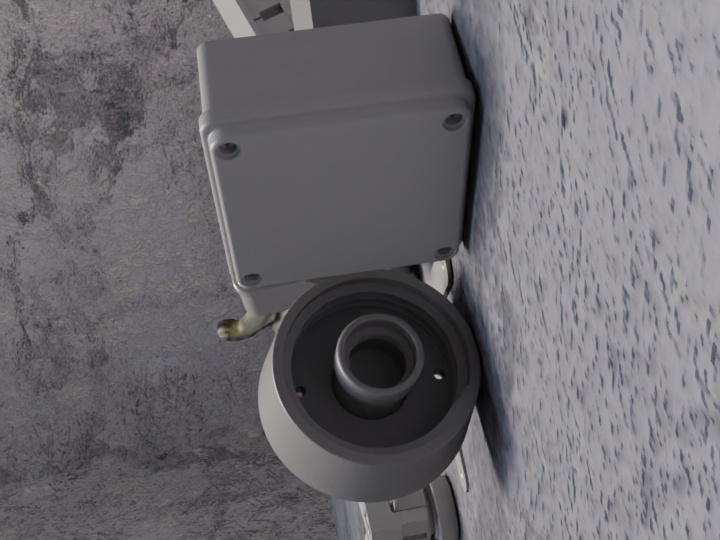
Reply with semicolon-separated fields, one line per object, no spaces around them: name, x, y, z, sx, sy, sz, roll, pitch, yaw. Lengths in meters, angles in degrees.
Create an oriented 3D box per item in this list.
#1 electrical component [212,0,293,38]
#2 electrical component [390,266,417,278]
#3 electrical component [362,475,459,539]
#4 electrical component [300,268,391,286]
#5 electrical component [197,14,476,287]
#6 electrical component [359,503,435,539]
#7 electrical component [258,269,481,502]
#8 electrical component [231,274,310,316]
electrical component;-0.077;-0.219;0.857;0.186;0.060;0.105;60;172;17
electrical component;0.011;-0.004;0.675;0.048;0.048;0.062;87;178;-53
electrical component;0.032;0.157;0.690;0.066;0.055;0.048;86;172;-49
electrical component;-0.014;-0.040;0.610;0.064;0.099;0.099;-123;23;-61
electrical component;-0.010;-0.049;0.468;0.108;0.109;0.056;88;173;-56
electrical component;0.028;0.174;0.773;0.073;0.052;0.138;-116;17;-71
electrical component;0.006;0.051;0.516;0.060;0.108;0.108;105;156;-63
electrical component;-0.034;-0.021;0.738;0.057;0.113;0.078;85;173;-67
